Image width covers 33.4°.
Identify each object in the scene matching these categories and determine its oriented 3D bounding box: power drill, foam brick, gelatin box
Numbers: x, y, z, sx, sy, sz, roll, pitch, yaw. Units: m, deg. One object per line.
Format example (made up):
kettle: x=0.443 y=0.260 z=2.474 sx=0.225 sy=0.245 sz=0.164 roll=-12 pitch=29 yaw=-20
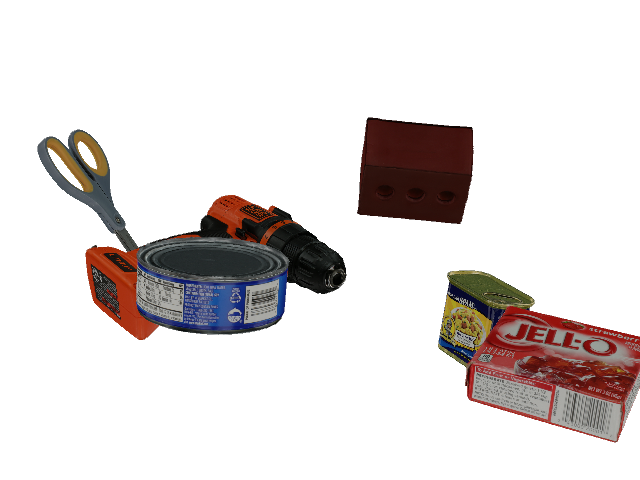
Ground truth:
power drill: x=-0.094 y=0.024 z=0.932 sx=0.187 sy=0.057 sz=0.185 roll=-19 pitch=28 yaw=-32
foam brick: x=0.068 y=-0.050 z=0.768 sx=0.078 sy=0.051 sz=0.053 roll=5 pitch=-43 yaw=-1
gelatin box: x=0.137 y=0.073 z=0.613 sx=0.089 sy=0.030 sz=0.073 roll=14 pitch=29 yaw=24

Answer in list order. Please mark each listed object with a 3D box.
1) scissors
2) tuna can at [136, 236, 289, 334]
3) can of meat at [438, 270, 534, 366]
scissors: x=-0.210 y=-0.035 z=1.093 sx=0.016 sy=0.201 sz=0.096 roll=-28 pitch=25 yaw=26
tuna can: x=-0.061 y=0.025 z=0.604 sx=0.086 sy=0.034 sz=0.086 roll=4 pitch=14 yaw=-1
can of meat: x=0.171 y=0.088 z=1.123 sx=0.057 sy=0.084 sz=0.102 roll=-1 pitch=18 yaw=-29
